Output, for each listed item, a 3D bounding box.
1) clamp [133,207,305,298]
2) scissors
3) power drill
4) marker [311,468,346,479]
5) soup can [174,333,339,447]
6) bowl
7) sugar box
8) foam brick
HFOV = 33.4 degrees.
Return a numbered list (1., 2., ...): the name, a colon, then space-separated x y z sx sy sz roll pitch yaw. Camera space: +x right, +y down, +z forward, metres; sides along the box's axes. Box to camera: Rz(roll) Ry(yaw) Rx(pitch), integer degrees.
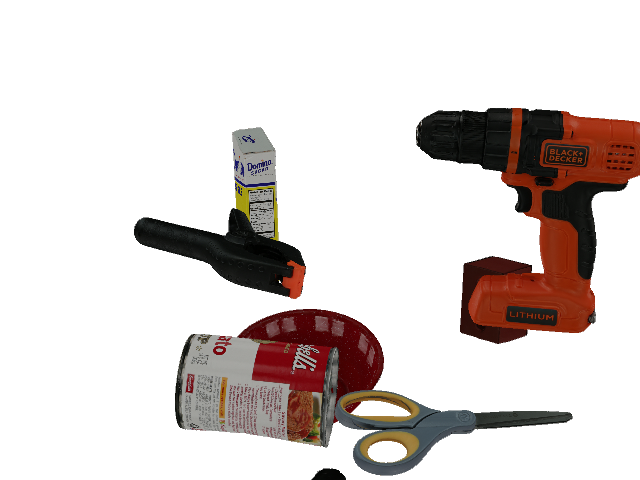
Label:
1. clamp: -0.068 0.007 0.943 0.172 0.039 0.120 24 29 34
2. scissors: 0.110 0.163 0.882 0.202 0.016 0.096 8 37 3
3. power drill: 0.167 -0.018 0.881 0.184 0.188 0.057 6 29 9
4. marker: -0.021 0.130 0.454 0.020 0.020 0.120 0 17 31
5. soup can: -0.042 0.102 0.729 0.102 0.068 0.068 5 1 7
6. bowl: -0.015 0.141 1.090 0.162 0.055 0.162 -3 36 2
7. sugar box: -0.081 -0.043 1.325 0.048 0.176 0.093 -9 25 -11
8. foam brick: 0.181 0.061 1.104 0.051 0.078 0.053 -13 20 -43
